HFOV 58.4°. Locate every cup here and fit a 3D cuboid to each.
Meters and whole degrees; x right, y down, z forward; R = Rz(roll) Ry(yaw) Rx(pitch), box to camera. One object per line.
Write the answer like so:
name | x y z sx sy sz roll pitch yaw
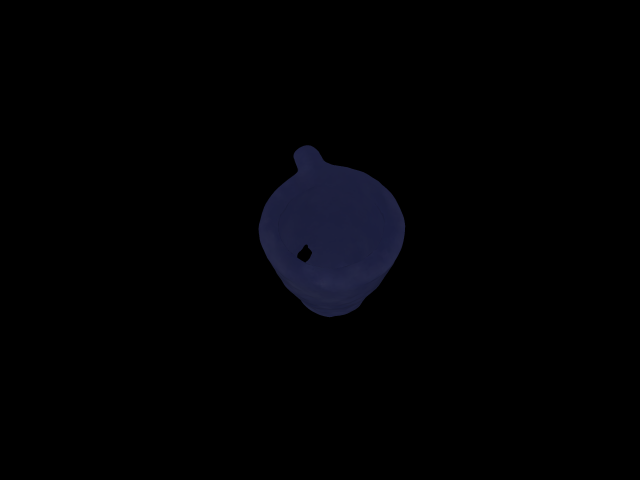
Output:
cup | 0.004 0.001 0.400 0.092 0.095 0.117 -14 58 -9
